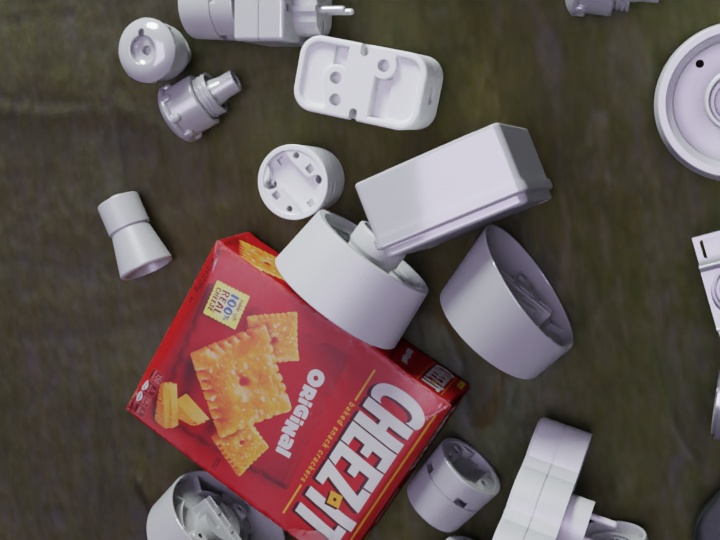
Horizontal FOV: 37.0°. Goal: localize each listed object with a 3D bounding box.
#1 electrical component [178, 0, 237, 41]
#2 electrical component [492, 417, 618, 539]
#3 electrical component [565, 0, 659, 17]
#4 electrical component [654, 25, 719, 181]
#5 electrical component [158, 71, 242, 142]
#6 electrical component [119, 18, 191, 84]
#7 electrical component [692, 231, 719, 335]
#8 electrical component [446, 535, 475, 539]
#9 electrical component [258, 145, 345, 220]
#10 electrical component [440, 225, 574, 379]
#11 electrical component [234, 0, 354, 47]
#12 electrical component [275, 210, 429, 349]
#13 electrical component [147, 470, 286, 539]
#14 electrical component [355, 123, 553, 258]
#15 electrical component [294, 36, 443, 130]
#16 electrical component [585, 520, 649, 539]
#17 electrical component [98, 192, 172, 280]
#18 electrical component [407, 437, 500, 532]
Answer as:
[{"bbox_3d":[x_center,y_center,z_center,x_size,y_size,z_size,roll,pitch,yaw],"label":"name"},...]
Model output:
[{"bbox_3d":[-0.105,-0.200,0.811,0.047,0.055,0.055,3,98,22],"label":"electrical component"},{"bbox_3d":[0.140,0.171,0.743,0.074,0.138,0.052,18,142,16],"label":"electrical component"},{"bbox_3d":[0.171,-0.192,0.724,0.062,0.048,0.048,10,100,10],"label":"electrical component"},{"bbox_3d":[0.246,-0.110,0.701,0.108,0.060,0.108,3,98,18],"label":"electrical component"},{"bbox_3d":[-0.121,-0.131,0.831,0.062,0.048,0.048,-28,88,14],"label":"electrical component"},{"bbox_3d":[-0.151,-0.167,0.826,0.048,0.062,0.048,2,98,19],"label":"electrical component"},{"bbox_3d":[0.288,0.000,0.699,0.121,0.063,0.078,-16,92,20],"label":"electrical component"},{"bbox_3d":[0.093,0.238,0.776,0.108,0.108,0.060,36,101,11],"label":"electrical component"},{"bbox_3d":[-0.042,-0.067,0.810,0.055,0.047,0.055,3,98,18],"label":"electrical component"},{"bbox_3d":[0.106,0.025,0.747,0.099,0.099,0.064,43,114,9],"label":"electrical component"},{"bbox_3d":[-0.044,-0.189,0.785,0.077,0.066,0.047,4,98,18],"label":"electrical component"},{"bbox_3d":[0.000,0.000,0.776,0.108,0.108,0.060,39,101,10],"label":"electrical component"},{"bbox_3d":[-0.115,0.205,0.846,0.064,0.099,0.099,-41,83,25],"label":"electrical component"},{"bbox_3d":[0.068,-0.055,0.743,0.109,0.109,0.056,-22,87,20],"label":"electrical component"},{"bbox_3d":[0.008,-0.134,0.778,0.095,0.059,0.053,14,102,16],"label":"electrical component"},{"bbox_3d":[0.180,0.215,0.768,0.078,0.058,0.057,-2,99,19],"label":"electrical component"},{"bbox_3d":[-0.184,-0.030,0.867,0.044,0.044,0.065,-27,84,20],"label":"electrical component"},{"bbox_3d":[0.068,0.161,0.801,0.055,0.055,0.047,43,111,9],"label":"electrical component"}]
